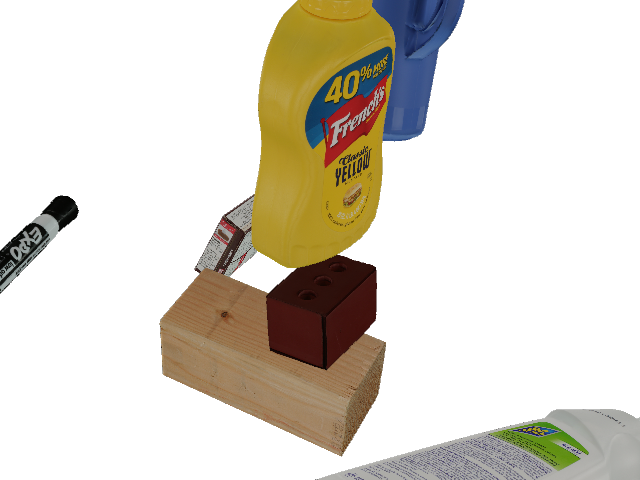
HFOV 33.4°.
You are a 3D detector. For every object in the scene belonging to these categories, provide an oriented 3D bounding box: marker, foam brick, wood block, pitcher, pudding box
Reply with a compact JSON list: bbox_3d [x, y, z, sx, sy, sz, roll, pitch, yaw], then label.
[{"bbox_3d":[-0.184,0.006,0.657,0.020,0.020,0.121,0,31,21],"label":"marker"},{"bbox_3d":[0.002,0.051,0.803,0.053,0.051,0.078,16,35,27],"label":"foam brick"},{"bbox_3d":[-0.048,0.119,1.071,0.206,0.090,0.090,22,47,17],"label":"wood block"},{"bbox_3d":[0.060,-0.213,0.944,0.145,0.243,0.149,8,15,7],"label":"pitcher"},{"bbox_3d":[-0.098,-0.007,1.307,0.039,0.090,0.113,34,31,7],"label":"pudding box"}]

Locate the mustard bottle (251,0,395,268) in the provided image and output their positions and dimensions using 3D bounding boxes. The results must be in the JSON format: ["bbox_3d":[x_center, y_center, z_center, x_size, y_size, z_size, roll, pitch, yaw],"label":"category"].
[{"bbox_3d":[0.004,-0.081,0.628,0.058,0.192,0.096,31,45,30],"label":"mustard bottle"}]

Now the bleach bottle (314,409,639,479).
[{"bbox_3d":[0.113,0.145,0.598,0.250,0.068,0.103,-10,21,-31],"label":"bleach bottle"}]
